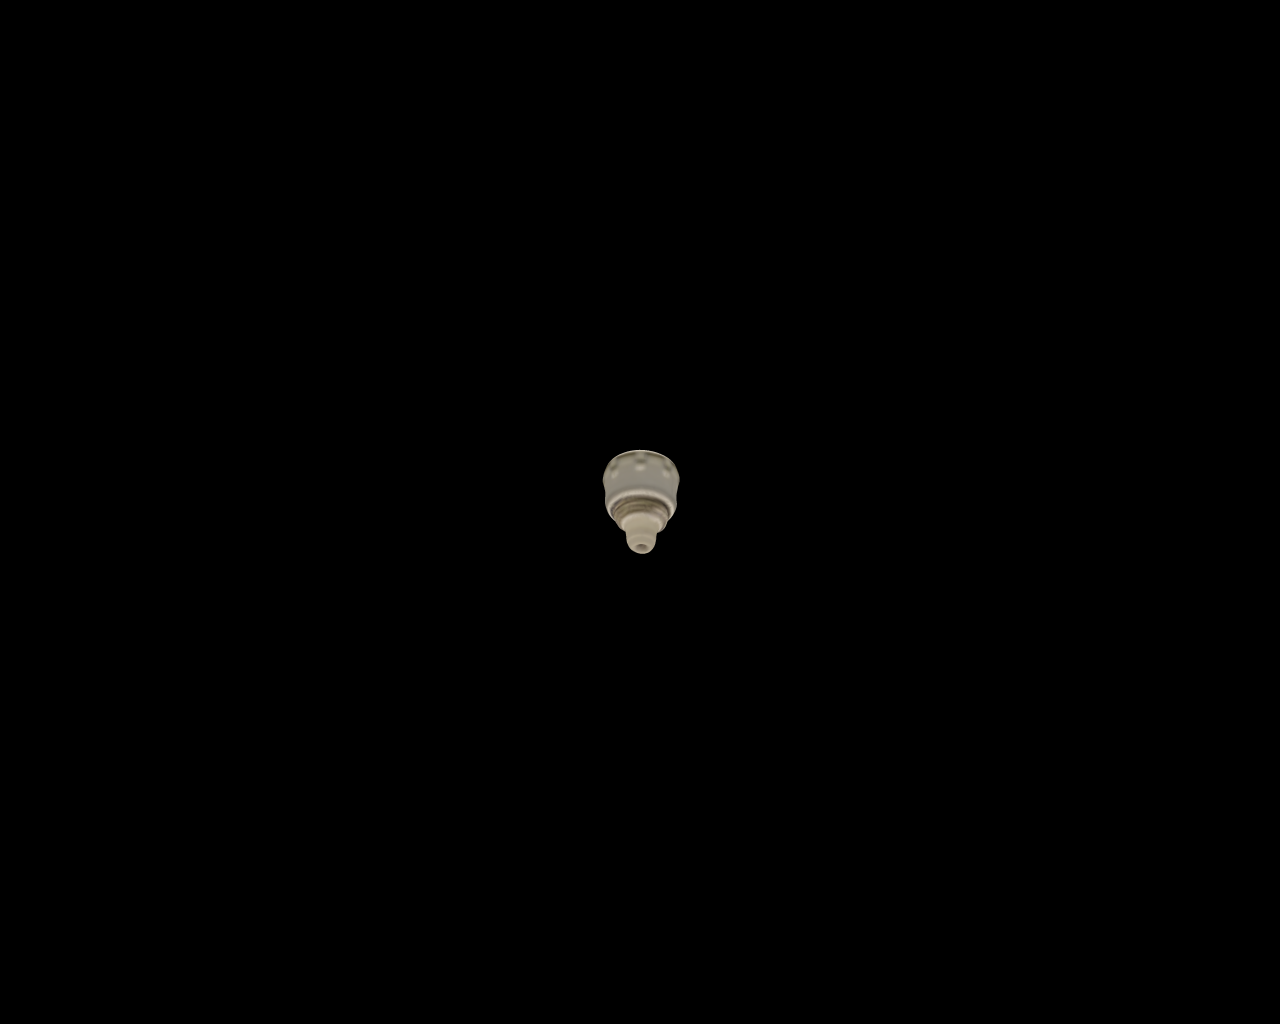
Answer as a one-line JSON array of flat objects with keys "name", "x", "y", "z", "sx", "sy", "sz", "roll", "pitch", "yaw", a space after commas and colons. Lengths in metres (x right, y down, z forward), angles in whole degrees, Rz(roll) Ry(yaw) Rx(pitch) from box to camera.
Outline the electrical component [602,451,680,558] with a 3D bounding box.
[{"name": "electrical component", "x": 0.001, "y": -0.003, "z": 0.650, "sx": 0.048, "sy": 0.062, "sz": 0.048, "roll": 0, "pitch": -36, "yaw": 0}]
